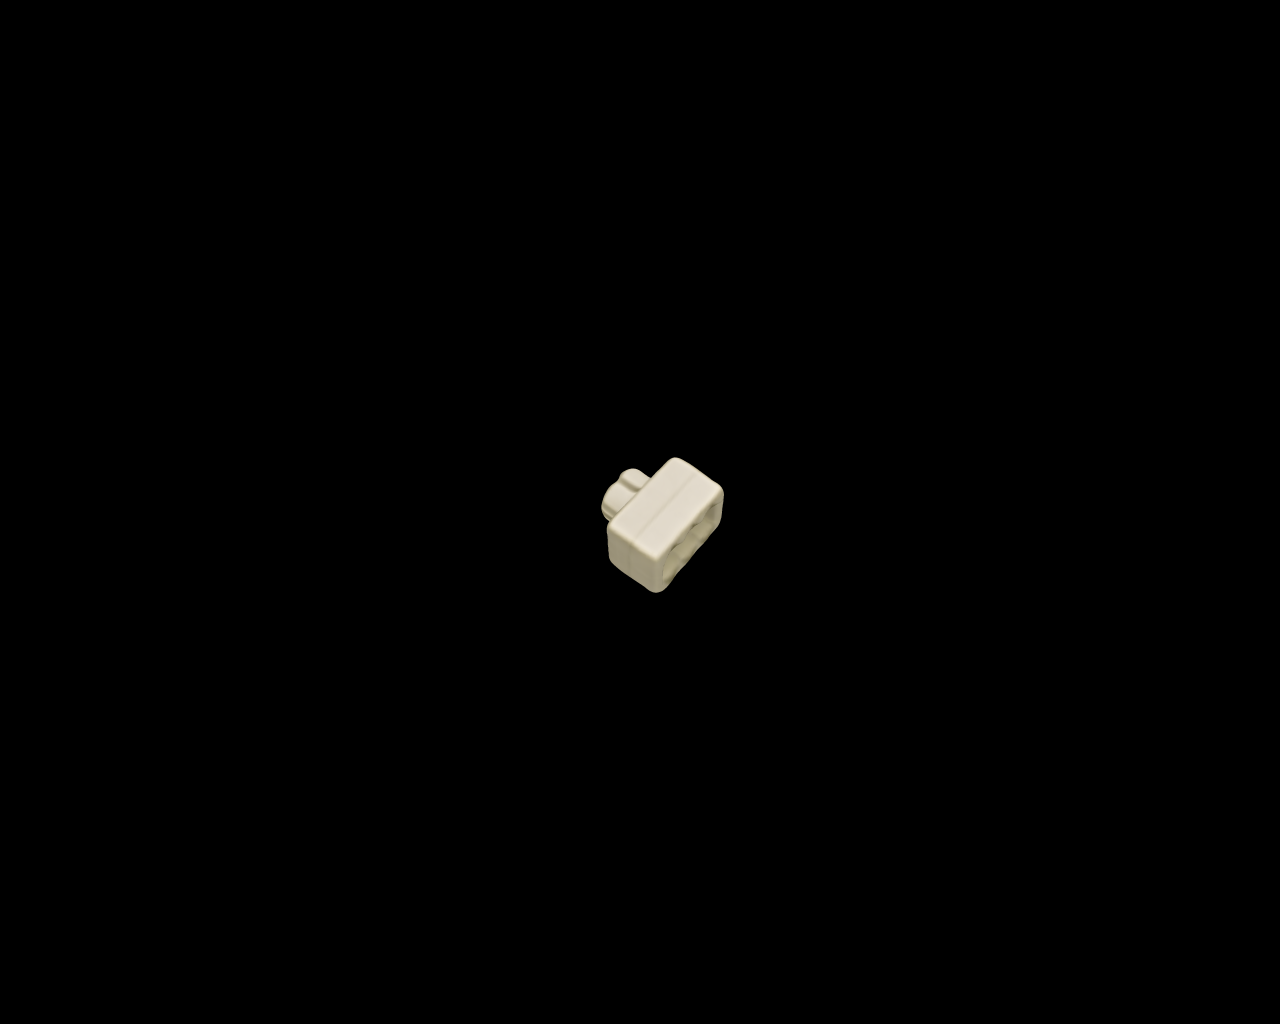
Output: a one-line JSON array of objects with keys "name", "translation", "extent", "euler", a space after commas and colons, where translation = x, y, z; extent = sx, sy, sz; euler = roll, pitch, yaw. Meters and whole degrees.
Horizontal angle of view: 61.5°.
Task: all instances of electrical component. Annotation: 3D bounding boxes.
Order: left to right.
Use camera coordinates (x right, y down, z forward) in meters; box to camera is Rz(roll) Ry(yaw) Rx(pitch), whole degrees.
[{"name": "electrical component", "translation": [0.001, -0.003, 0.650], "extent": [0.077, 0.066, 0.047], "euler": [36, -24, 18]}]
